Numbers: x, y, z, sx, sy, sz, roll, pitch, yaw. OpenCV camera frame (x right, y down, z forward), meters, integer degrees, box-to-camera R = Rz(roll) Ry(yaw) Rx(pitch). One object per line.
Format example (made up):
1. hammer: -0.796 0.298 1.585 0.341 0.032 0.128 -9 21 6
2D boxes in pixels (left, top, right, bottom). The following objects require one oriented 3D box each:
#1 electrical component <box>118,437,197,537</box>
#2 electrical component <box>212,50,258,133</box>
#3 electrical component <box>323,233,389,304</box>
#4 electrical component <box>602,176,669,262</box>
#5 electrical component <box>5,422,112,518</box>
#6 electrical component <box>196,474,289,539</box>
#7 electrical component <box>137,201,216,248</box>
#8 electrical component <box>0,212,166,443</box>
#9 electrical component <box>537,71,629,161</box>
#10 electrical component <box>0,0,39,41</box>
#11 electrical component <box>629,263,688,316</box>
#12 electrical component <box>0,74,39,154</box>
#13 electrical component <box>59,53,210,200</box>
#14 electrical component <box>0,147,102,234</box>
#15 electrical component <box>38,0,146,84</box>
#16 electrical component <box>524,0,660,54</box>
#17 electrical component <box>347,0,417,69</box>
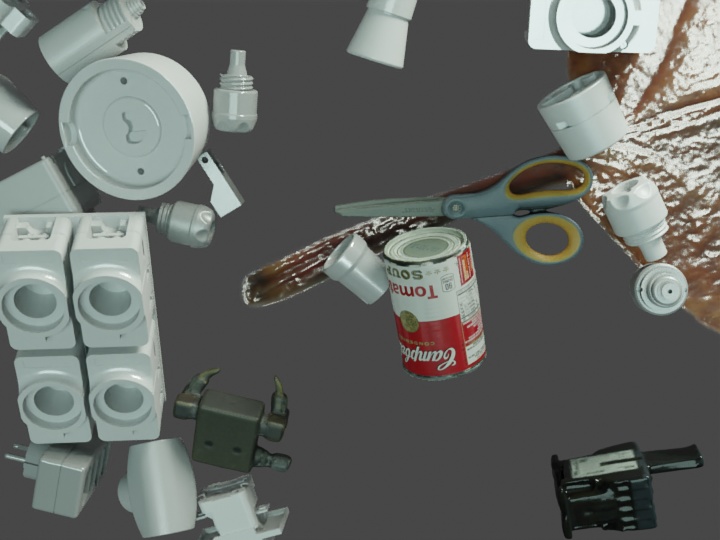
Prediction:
1. electrical component: -0.180 0.187 0.918 0.079 0.043 0.077 -18 78 41
2. electrical component: -0.095 -0.138 0.827 0.035 0.035 0.061 6 104 3
3. electrical component: 0.000 0.000 0.856 0.046 0.040 0.040 41 105 -12
4. electrical component: 0.215 -0.037 0.825 0.043 0.043 0.062 -25 104 11
5. electrical component: -0.257 0.159 0.901 0.076 0.083 0.047 14 107 1
6. electrical component: -0.106 0.213 0.925 0.081 0.042 0.063 -17 102 9
7. electrical component: -0.148 -0.039 0.859 0.061 0.035 0.035 13 107 3
8. electrical component: -0.215 0.051 0.842 0.105 0.060 0.186 -2 124 -4
9. electrical component: 0.167 -0.114 0.801 0.055 0.055 0.047 -28 106 12
10. electrical component: -0.294 -0.196 0.815 0.078 0.058 0.057 44 102 -8
11. electrical component: 0.231 0.015 0.823 0.040 0.078 0.040 0 91 6
12. electrical component: -0.307 -0.118 0.845 0.077 0.044 0.079 38 106 -6
13. electrical component: -0.167 -0.114 0.823 0.108 0.060 0.108 5 113 11
14. electrical component: -0.263 -0.049 0.852 0.096 0.061 0.061 -25 102 11
15. electrical component: -0.198 -0.181 0.818 0.081 0.043 0.043 -30 101 12
16. electrical component: 0.167 -0.185 0.779 0.089 0.055 0.050 3 106 4
17. electrical component: 0.020 -0.187 0.800 0.044 0.044 0.065 18 102 0
